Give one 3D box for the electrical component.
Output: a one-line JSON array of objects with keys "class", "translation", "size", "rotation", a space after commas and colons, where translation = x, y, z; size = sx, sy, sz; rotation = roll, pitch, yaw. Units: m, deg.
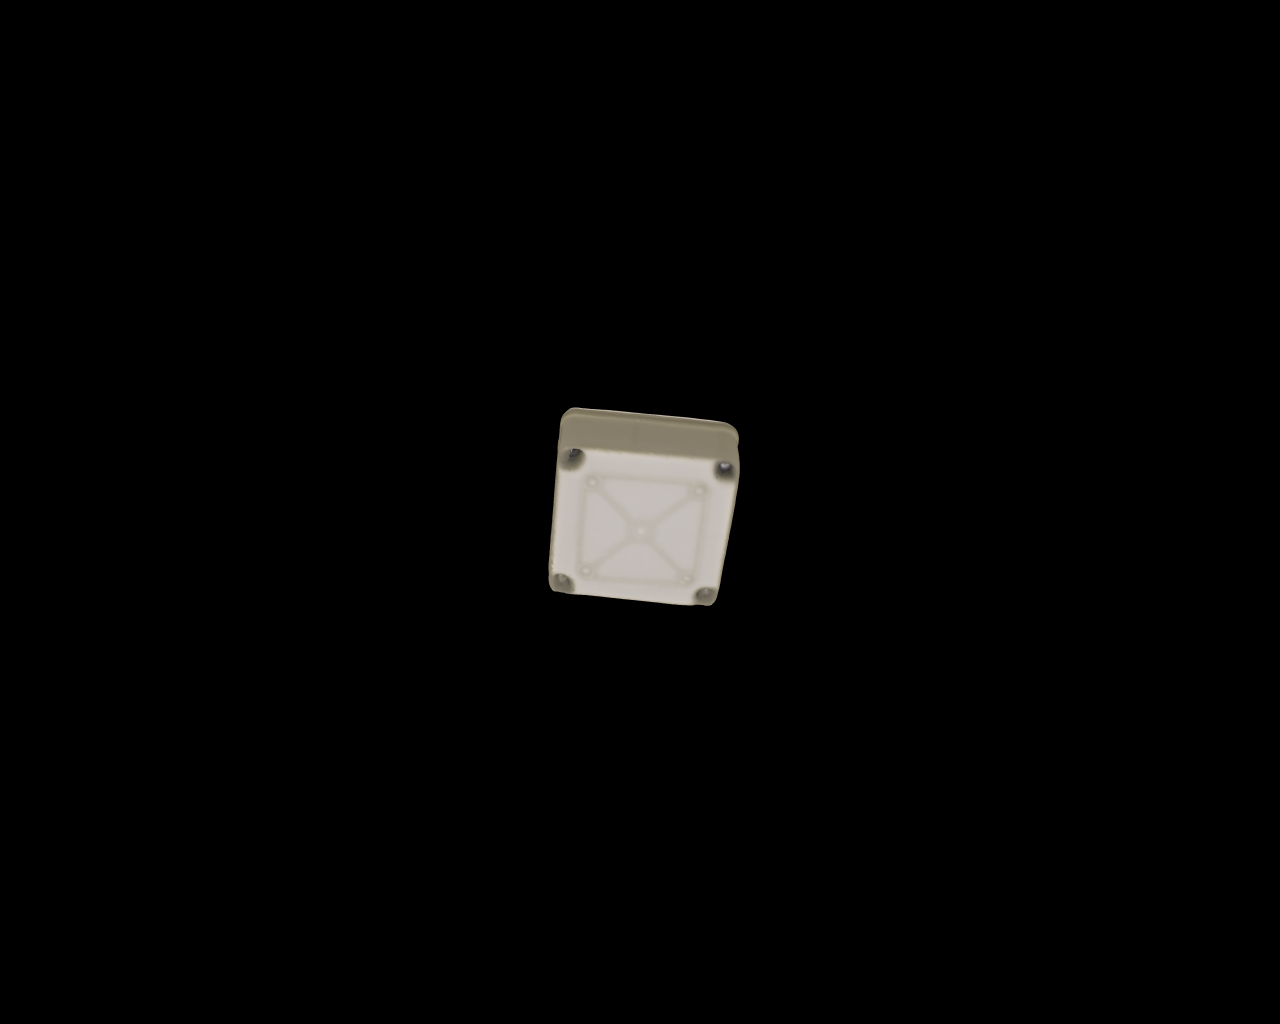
[{"class": "electrical component", "translation": [0.001, -0.003, 0.650], "size": [0.109, 0.108, 0.056], "rotation": [5, 31, -3]}]
